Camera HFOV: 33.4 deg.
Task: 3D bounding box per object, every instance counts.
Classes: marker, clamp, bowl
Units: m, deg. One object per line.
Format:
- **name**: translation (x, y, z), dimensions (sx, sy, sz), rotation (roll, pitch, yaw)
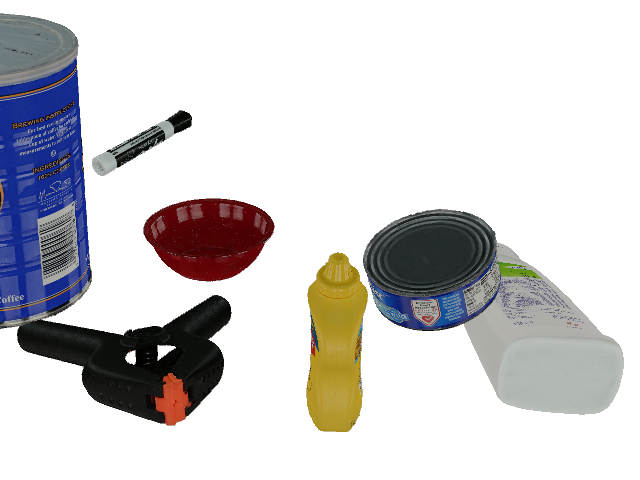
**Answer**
- **marker**: translation (-0.168, -0.096, 1.026), dimensions (0.020, 0.020, 0.120), rotation (0, 28, 44)
- **clamp**: translation (-0.114, 0.078, 0.754), dimensions (0.164, 0.036, 0.210), rotation (-9, 14, -24)
- **bowl**: translation (-0.138, 0.005, 1.329), dimensions (0.162, 0.055, 0.162), rotation (1, 27, -1)

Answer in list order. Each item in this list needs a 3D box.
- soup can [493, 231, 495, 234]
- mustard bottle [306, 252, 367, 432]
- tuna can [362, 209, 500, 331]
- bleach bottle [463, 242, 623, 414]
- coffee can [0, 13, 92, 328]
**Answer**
- **soup can**: translation (0.168, 0.037, 1.264), dimensions (0.068, 0.102, 0.068), rotation (3, 15, -1)
- **mustard bottle**: translation (0.016, 0.092, 1.047), dimensions (0.058, 0.192, 0.096), rotation (3, 38, 2)
- **tuna can**: translation (0.073, 0.019, 0.689), dimensions (0.086, 0.034, 0.086), rotation (-11, 36, 8)
- **bleach bottle**: translation (0.172, 0.058, 0.929), dimensions (0.102, 0.068, 0.251), rotation (5, 21, -7)
- **coffee can**: translation (-0.177, -0.039, 0.569), dimensions (0.103, 0.140, 0.103), rotation (2, 28, -1)
